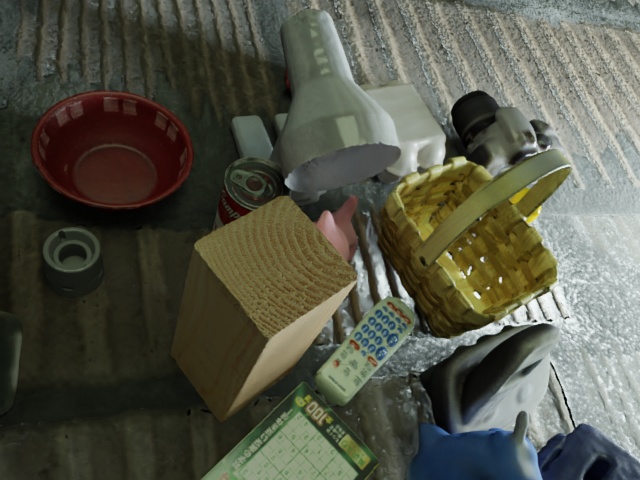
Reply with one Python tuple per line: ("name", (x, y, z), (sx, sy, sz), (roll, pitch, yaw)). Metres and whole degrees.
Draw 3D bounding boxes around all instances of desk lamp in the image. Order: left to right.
("desk lamp", (-0.016, -0.121, 0.622), (0.118, 0.213, 0.203), (-10, 63, -25))

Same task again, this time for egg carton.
("egg carton", (0.100, -0.147, 0.770), (0.107, 0.069, 0.150), (-16, 65, -28))

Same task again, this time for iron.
("iron", (0.154, 0.275, 0.475), (0.119, 0.141, 0.258), (8, 57, -15))

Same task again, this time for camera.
("camera", (0.257, -0.151, 0.810), (0.143, 0.100, 0.136), (-9, 62, -25))

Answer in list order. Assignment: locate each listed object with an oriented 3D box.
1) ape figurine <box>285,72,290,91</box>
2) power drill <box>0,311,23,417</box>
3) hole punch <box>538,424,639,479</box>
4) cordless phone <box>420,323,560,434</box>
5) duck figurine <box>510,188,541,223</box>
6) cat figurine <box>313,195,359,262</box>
("ape figurine", (-0.012, -0.239, 0.773), (0.076, 0.092, 0.078), (38, 54, 6))
("power drill", (-0.275, 0.053, 0.419), (0.076, 0.208, 0.229), (0, 59, -20))
("hole punch", (0.266, 0.244, 0.568), (0.109, 0.091, 0.101), (-30, 72, -32))
("cordless phone", (0.194, 0.124, 0.560), (0.148, 0.185, 0.094), (-20, 67, -29))
("duck figurine", (0.252, -0.027, 0.738), (0.078, 0.086, 0.104), (-13, 64, -26))
("cat figurine", (0.006, 0.002, 0.610), (0.067, 0.117, 0.128), (34, 54, 4))
